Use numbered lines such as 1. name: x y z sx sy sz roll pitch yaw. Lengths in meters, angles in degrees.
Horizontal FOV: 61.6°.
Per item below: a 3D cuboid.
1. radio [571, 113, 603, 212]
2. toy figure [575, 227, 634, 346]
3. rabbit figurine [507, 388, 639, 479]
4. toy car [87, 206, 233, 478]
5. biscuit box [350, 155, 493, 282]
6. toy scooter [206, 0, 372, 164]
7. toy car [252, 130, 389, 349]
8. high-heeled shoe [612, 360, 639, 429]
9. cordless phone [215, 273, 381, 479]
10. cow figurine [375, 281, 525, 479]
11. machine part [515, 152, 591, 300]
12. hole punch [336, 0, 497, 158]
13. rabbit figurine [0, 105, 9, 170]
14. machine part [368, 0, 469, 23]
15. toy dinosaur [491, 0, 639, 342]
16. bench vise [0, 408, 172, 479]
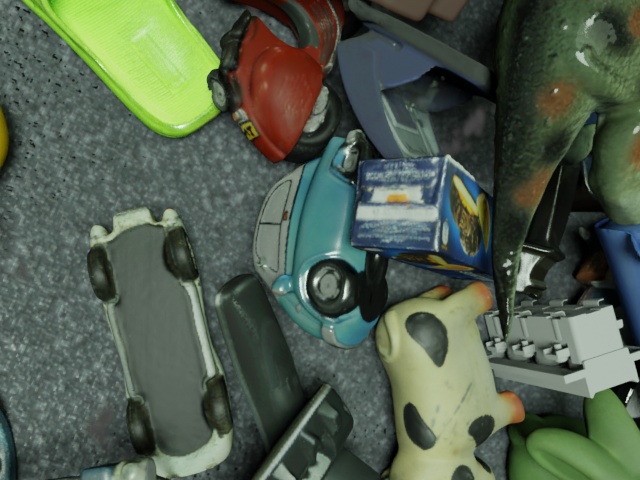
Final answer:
1. radio: 0.273 -0.141 0.517 0.131 0.073 0.229 -5 85 -15
2. toy figure: 0.274 0.054 0.511 0.064 0.058 0.154 22 77 -43
3. rabbit figurine: 0.240 0.195 0.430 0.121 0.170 0.159 -31 95 -16
4. toy car: -0.117 0.074 0.402 0.073 0.056 0.201 -14 89 -9
5. biscuit box: 0.098 -0.007 0.405 0.202 0.063 0.059 16 78 -56
6. toy scooter: -0.038 -0.158 0.422 0.135 0.075 0.184 24 74 -27
7. toy car: -0.001 -0.001 0.414 0.103 0.109 0.161 4 85 20
8. high-heeled shoe: 0.333 0.066 0.534 0.145 0.086 0.249 -10 69 14
9. cordless phone: -0.041 0.123 0.362 0.146 0.089 0.184 -36 109 -58
10. cow figurine: 0.095 0.142 0.440 0.127 0.085 0.194 -15 92 -22
11. machine part: 0.191 -0.020 0.446 0.084 0.039 0.138 17 89 -50
12. hole punch: 0.071 -0.110 0.416 0.116 0.142 0.092 44 115 25
13. rabbit figurine: -0.283 -0.043 0.339 0.173 0.122 0.162 -30 97 -34
14. machine part: 0.035 -0.265 0.403 0.201 0.087 0.201 21 45 -13
15. toy dinosaur: 0.175 -0.148 0.342 0.192 0.131 0.405 41 69 -28
16. bench vise: -0.215 0.185 0.323 0.241 0.128 0.223 -11 69 2
